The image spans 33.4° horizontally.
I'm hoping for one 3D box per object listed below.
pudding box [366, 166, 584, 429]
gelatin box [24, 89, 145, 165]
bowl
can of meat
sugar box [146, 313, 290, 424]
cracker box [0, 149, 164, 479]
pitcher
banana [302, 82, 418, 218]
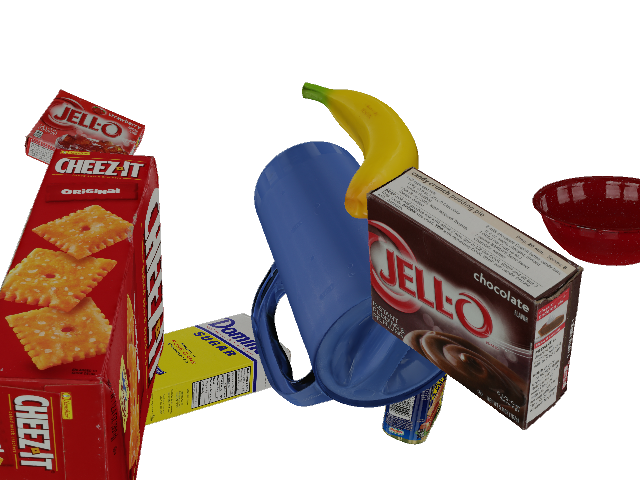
[{"bbox_3d":[0.073,0.027,0.533,0.039,0.090,0.114,-35,49,-28],"label":"pudding box"},{"bbox_3d":[-0.219,-0.094,0.993,0.089,0.073,0.030,24,-44,-3],"label":"gelatin box"},{"bbox_3d":[0.302,-0.017,1.110,0.162,0.055,0.162,-3,23,1],"label":"bowl"},{"bbox_3d":[0.109,0.169,1.206,0.057,0.084,0.102,15,26,17],"label":"can of meat"},{"bbox_3d":[-0.127,0.126,1.065,0.175,0.048,0.093,-16,32,-31],"label":"sugar box"},{"bbox_3d":[-0.134,0.070,0.610,0.072,0.164,0.213,3,34,-2],"label":"cracker box"},{"bbox_3d":[0.014,0.025,0.936,0.149,0.145,0.243,-3,37,-21],"label":"pitcher"},{"bbox_3d":[0.034,-0.063,0.746,0.069,0.037,0.198,-5,29,-8],"label":"banana"}]
